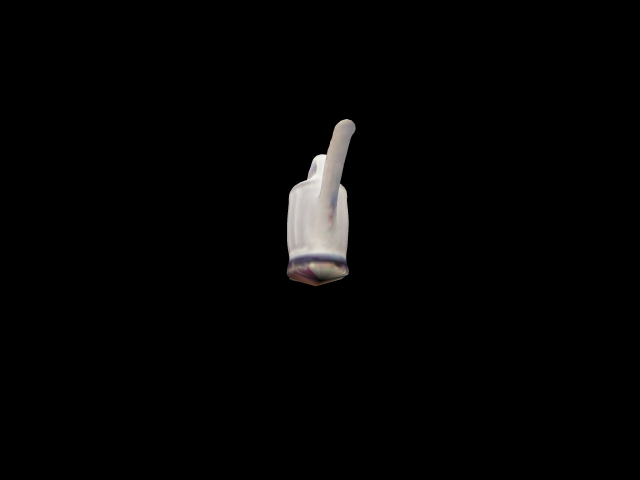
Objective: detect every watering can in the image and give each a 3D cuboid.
[{"bbox_3d":[0.003,-0.043,0.850,0.104,0.227,0.343,2,-14,-9],"label":"watering can"}]
